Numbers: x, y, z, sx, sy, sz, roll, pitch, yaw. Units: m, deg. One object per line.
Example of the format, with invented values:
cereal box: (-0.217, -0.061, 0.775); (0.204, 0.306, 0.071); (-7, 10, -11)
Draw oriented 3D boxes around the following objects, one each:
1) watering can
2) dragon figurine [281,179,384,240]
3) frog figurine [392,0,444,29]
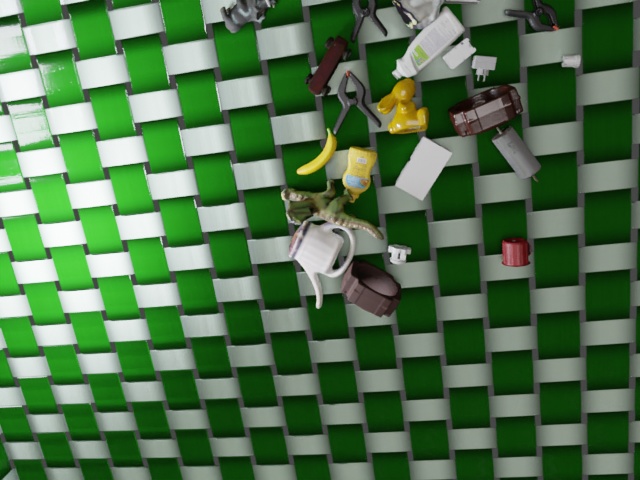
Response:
watering can: (-0.012, 0.072, 1.857); (0.224, 0.105, 0.343); (27, 108, 1)
dragon figurine: (0.005, -0.086, 1.712); (0.244, 0.417, 0.119); (-17, 127, -26)
frog figurine: (0.320, -0.731, 1.574); (0.159, 0.121, 0.140); (-38, 55, 5)
